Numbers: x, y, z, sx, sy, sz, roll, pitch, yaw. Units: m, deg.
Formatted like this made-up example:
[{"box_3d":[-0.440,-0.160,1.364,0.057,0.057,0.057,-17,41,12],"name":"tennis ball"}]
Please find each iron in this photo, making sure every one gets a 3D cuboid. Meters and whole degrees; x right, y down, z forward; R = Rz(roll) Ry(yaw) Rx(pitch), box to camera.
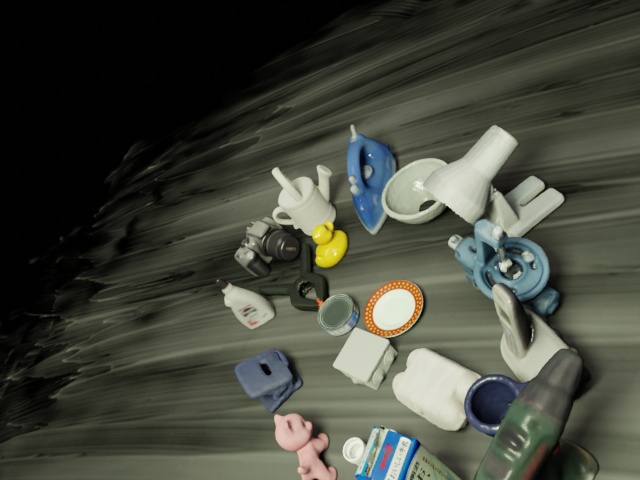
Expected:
[{"box_3d":[0.102,-0.149,1.343,0.118,0.142,0.258,-18,45,26],"name":"iron"}]

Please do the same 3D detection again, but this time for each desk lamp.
[{"box_3d":[0.316,-0.096,1.061,0.203,0.214,0.117,-40,39,3],"name":"desk lamp"}]

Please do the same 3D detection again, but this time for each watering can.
[{"box_3d":[-0.045,-0.111,1.388,0.173,0.195,0.100,-51,40,-11],"name":"watering can"}]

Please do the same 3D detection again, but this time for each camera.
[{"box_3d":[-0.127,0.015,1.414,0.136,0.101,0.143,18,67,47],"name":"camera"}]

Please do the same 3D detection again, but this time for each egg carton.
[{"box_3d":[0.195,0.249,0.960,0.149,0.070,0.107,20,69,47],"name":"egg carton"}]

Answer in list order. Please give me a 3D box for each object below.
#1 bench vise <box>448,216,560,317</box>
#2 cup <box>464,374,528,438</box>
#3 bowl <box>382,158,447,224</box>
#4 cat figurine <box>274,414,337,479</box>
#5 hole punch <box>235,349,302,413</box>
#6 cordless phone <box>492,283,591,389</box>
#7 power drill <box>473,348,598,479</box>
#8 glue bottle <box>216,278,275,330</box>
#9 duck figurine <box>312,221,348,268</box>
[{"box_3d":[0.282,0.034,0.964,0.206,0.220,0.121,10,61,44],"name":"bench vise"},{"box_3d":[0.286,0.255,0.859,0.117,0.095,0.091,-31,40,13],"name":"cup"},{"box_3d":[0.223,-0.093,1.246,0.167,0.075,0.167,-22,43,23],"name":"bowl"},{"box_3d":[-0.036,0.362,1.007,0.067,0.118,0.127,-33,40,11],"name":"cat figurine"},{"box_3d":[-0.107,0.275,1.167,0.101,0.091,0.108,-44,39,-2],"name":"hole punch"},{"box_3d":[0.316,0.153,0.856,0.094,0.186,0.147,-40,39,3],"name":"cordless phone"},{"box_3d":[0.290,0.273,0.748,0.230,0.209,0.075,-51,40,-11],"name":"power drill"},{"box_3d":[-0.177,0.136,1.287,0.078,0.174,0.037,-33,40,11],"name":"glue bottle"},{"box_3d":[0.012,0.005,1.320,0.077,0.086,0.105,3,57,41],"name":"duck figurine"}]
